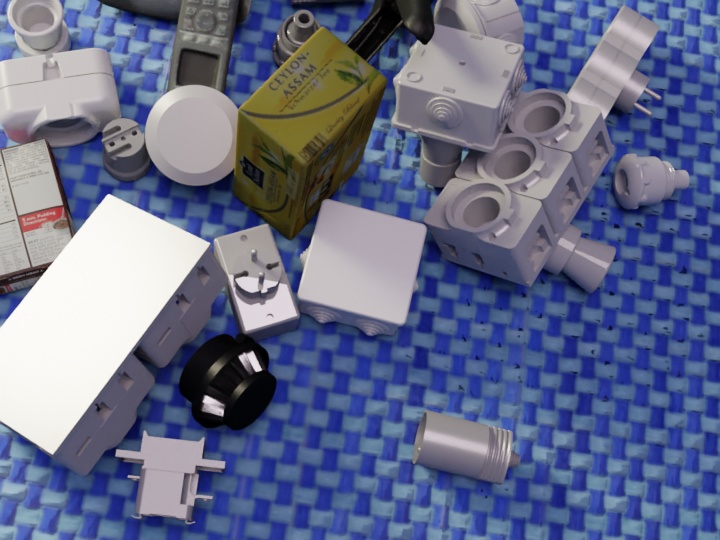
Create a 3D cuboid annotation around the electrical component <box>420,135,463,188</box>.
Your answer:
[{"bbox_3d":[0.070,-0.102,0.910,0.044,0.065,0.044,1,51,-1],"label":"electrical component"}]

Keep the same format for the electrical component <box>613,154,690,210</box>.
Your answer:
[{"bbox_3d":[0.256,-0.078,0.939,0.062,0.048,0.048,-3,72,-15],"label":"electrical component"}]

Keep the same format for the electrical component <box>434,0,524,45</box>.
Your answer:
[{"bbox_3d":[0.103,-0.208,0.942,0.051,0.080,0.080,-23,76,-19],"label":"electrical component"}]

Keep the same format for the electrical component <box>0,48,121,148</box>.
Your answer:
[{"bbox_3d":[-0.249,-0.140,0.888,0.095,0.053,0.059,-11,74,-10],"label":"electrical component"}]

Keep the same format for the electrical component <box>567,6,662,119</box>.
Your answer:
[{"bbox_3d":[0.233,-0.164,0.958,0.074,0.052,0.138,32,71,4],"label":"electrical component"}]

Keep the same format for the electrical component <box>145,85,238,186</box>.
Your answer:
[{"bbox_3d":[-0.133,-0.110,0.882,0.080,0.051,0.080,0,96,-2],"label":"electrical component"}]

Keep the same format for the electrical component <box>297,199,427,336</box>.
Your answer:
[{"bbox_3d":[0.000,0.000,0.877,0.100,0.048,0.099,15,71,-2],"label":"electrical component"}]

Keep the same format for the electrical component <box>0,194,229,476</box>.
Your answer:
[{"bbox_3d":[-0.196,0.048,0.811,0.105,0.060,0.186,25,69,26],"label":"electrical component"}]

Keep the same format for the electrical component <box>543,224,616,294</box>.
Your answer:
[{"bbox_3d":[0.181,-0.012,0.906,0.055,0.045,0.045,28,71,3],"label":"electrical component"}]

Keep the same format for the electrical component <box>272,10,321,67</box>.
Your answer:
[{"bbox_3d":[-0.051,-0.201,0.929,0.048,0.062,0.048,2,72,-7],"label":"electrical component"}]

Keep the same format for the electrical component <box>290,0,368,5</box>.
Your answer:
[{"bbox_3d":[-0.033,-0.261,0.961,0.081,0.043,0.043,-6,73,-9],"label":"electrical component"}]

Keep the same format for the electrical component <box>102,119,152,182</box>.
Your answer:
[{"bbox_3d":[-0.193,-0.099,0.886,0.040,0.046,0.040,2,72,-7],"label":"electrical component"}]

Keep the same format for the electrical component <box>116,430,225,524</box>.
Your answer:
[{"bbox_3d":[-0.144,0.157,0.812,0.081,0.042,0.063,7,73,-4],"label":"electrical component"}]

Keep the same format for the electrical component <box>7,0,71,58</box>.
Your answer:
[{"bbox_3d":[-0.269,-0.202,0.905,0.045,0.055,0.045,2,72,-7],"label":"electrical component"}]

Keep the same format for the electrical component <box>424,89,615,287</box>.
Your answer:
[{"bbox_3d":[0.132,-0.073,0.890,0.089,0.061,0.150,20,66,37],"label":"electrical component"}]

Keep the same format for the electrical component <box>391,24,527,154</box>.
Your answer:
[{"bbox_3d":[0.081,-0.150,0.874,0.100,0.048,0.099,17,52,12],"label":"electrical component"}]

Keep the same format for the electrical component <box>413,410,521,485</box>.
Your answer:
[{"bbox_3d":[0.086,0.140,0.845,0.081,0.043,0.043,14,71,-3],"label":"electrical component"}]

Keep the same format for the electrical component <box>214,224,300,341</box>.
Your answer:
[{"bbox_3d":[-0.082,0.006,0.851,0.047,0.075,0.083,-17,75,-12],"label":"electrical component"}]
